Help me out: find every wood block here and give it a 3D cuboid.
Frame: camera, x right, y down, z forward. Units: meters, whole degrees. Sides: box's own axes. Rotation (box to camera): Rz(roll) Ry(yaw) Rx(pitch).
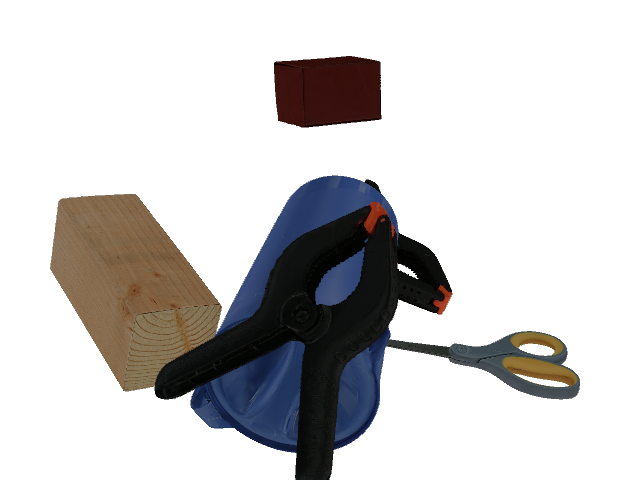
[{"bbox_3d":[-0.189,0.045,1.062,0.090,0.091,0.206,-6,35,-34],"label":"wood block"}]

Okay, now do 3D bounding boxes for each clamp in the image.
[{"bbox_3d":[0.061,0.012,1.224,0.164,0.036,0.210,-18,51,-37],"label":"clamp"},{"bbox_3d":[-0.002,0.059,0.615,0.120,0.171,0.039,40,-6,20],"label":"clamp"}]

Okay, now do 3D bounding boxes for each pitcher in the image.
[{"bbox_3d":[-0.011,0.052,0.880,0.149,0.145,0.242,11,33,5],"label":"pitcher"}]

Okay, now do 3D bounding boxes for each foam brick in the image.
[{"bbox_3d":[0.007,-0.127,0.909,0.078,0.051,0.053,-9,18,-27],"label":"foam brick"}]

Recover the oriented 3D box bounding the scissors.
[{"bbox_3d":[0.141,0.097,0.979,0.202,0.016,0.096,17,31,17],"label":"scissors"}]
